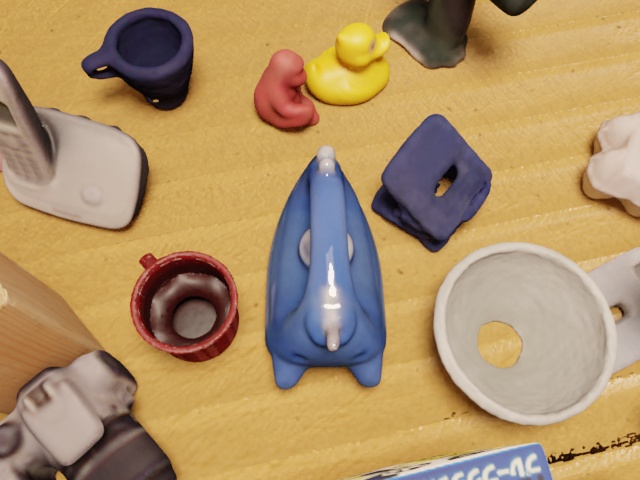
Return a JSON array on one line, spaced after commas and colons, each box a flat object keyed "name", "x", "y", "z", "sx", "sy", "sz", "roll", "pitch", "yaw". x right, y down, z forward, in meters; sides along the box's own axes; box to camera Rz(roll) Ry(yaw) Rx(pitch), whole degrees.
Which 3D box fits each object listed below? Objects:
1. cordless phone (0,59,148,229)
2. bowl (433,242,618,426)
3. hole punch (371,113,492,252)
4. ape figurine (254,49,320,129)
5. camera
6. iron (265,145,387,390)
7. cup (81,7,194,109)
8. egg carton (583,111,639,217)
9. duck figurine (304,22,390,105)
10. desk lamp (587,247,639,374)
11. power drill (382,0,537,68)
[{"name": "cordless phone", "x": -0.247, "y": -0.093, "z": 0.537, "sx": 0.147, "sy": 0.185, "sz": 0.094, "roll": 13, "pitch": 68, "yaw": 3}, {"name": "bowl", "x": 0.183, "y": 0.090, "z": 0.542, "sx": 0.167, "sy": 0.075, "sz": 0.167, "roll": 1, "pitch": 68, "yaw": -2}, {"name": "hole punch", "x": 0.121, "y": -0.060, "z": 0.591, "sx": 0.101, "sy": 0.091, "sz": 0.109, "roll": 35, "pitch": 71, "yaw": 11}, {"name": "ape figurine", "x": -0.036, "y": -0.170, "z": 0.628, "sx": 0.076, "sy": 0.092, "sz": 0.078, "roll": 3, "pitch": 68, "yaw": -1}, {"name": "camera", "x": -0.199, "y": 0.182, "z": 0.474, "sx": 0.136, "sy": 0.101, "sz": 0.143, "roll": 43, "pitch": 72, "yaw": 14}, {"name": "iron", "x": 0.005, "y": 0.002, "z": 0.534, "sx": 0.118, "sy": 0.141, "sz": 0.258, "roll": -1, "pitch": 68, "yaw": -3}, {"name": "cup", "x": -0.189, "y": -0.183, "z": 0.625, "sx": 0.118, "sy": 0.095, "sz": 0.091, "roll": -23, "pitch": 71, "yaw": -11}, {"name": "egg carton", "x": 0.365, "y": -0.071, "z": 0.619, "sx": 0.150, "sy": 0.069, "sz": 0.107, "roll": 24, "pitch": 69, "yaw": 7}, {"name": "duck figurine", "x": 0.033, "y": -0.207, "z": 0.649, "sx": 0.104, "sy": 0.086, "sz": 0.077, "roll": -14, "pitch": 69, "yaw": -8}, {"name": "desk lamp", "x": 0.347, "y": 0.024, "z": 0.502, "sx": 0.203, "sy": 0.213, "sz": 0.118, "roll": -25, "pitch": 71, "yaw": -12}, {"name": "power drill", "x": 0.131, "y": -0.299, "z": 0.625, "sx": 0.076, "sy": 0.208, "sz": 0.229, "roll": -42, "pitch": 75, "yaw": -17}]
